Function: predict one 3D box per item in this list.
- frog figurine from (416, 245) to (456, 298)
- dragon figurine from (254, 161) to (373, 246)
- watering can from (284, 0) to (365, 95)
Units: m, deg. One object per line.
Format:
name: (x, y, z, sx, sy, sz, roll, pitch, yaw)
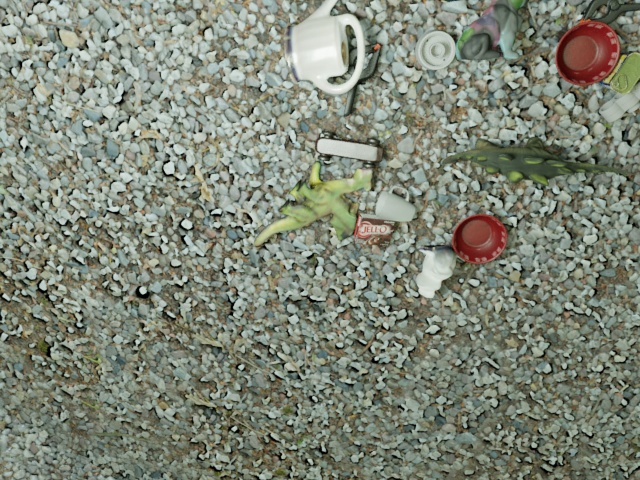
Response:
frog figurine: (0.351, 0.095, 1.558, 0.123, 0.159, 0.137, -5, 1, -22)
dragon figurine: (0.005, -0.079, 1.563, 0.241, 0.405, 0.124, 35, 21, -15)
watering can: (0.007, -0.560, 1.388, 0.224, 0.348, 0.104, -5, 0, 16)
